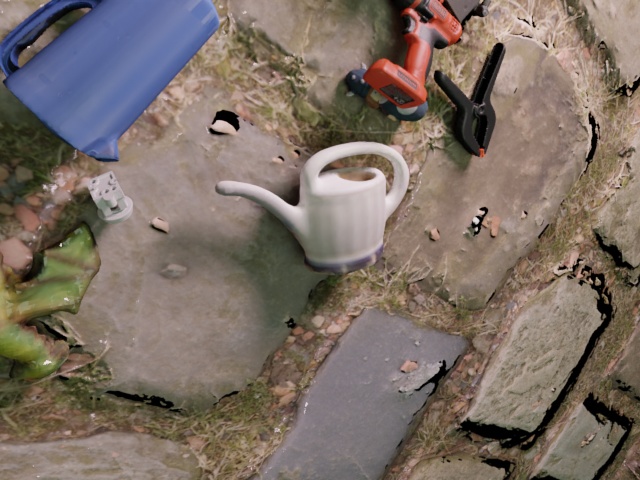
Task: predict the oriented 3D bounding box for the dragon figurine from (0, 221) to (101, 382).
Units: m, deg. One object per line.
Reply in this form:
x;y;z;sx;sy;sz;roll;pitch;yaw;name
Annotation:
-0.414;0.033;0.666;0.245;0.123;0.403;-16;121;-43;dragon figurine

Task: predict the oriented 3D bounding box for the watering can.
0.003;-0.043;0.849;0.350;0.105;0.220;-15;118;-25;watering can
